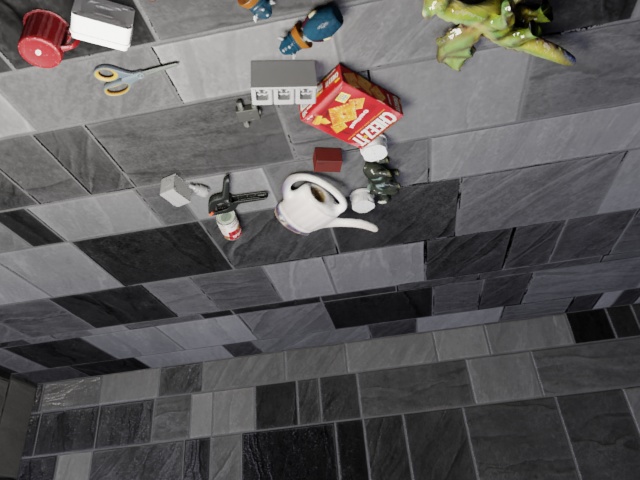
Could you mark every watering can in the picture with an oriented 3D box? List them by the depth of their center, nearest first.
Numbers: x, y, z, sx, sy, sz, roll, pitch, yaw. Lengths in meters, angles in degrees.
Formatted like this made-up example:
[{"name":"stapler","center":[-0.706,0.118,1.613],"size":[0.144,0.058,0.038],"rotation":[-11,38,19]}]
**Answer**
[{"name":"watering can","center":[0.005,-0.083,1.653],"size":[0.344,0.106,0.221],"rotation":[37,131,-26]}]

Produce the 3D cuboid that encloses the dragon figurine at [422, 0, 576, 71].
[{"name":"dragon figurine","center":[0.379,-0.453,1.154],"size":[0.406,0.124,0.241],"rotation":[26,155,-38]}]
